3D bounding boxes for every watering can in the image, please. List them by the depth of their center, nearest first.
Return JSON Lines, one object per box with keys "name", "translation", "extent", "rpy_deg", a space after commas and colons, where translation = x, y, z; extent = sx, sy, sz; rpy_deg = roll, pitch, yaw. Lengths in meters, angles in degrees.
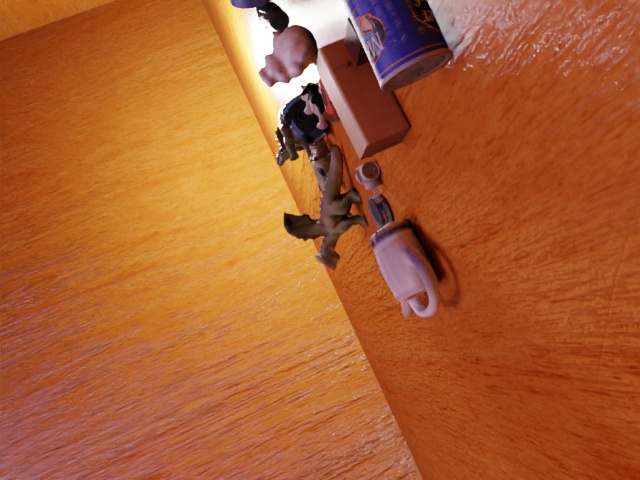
{"name": "watering can", "translation": [0.192, 0.076, 1.185], "extent": [0.343, 0.104, 0.226], "rpy_deg": [99, 148, -76]}

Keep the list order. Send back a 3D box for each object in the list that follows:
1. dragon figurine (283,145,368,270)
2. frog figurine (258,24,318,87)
{"name": "dragon figurine", "translation": [0.005, -0.079, 1.572], "extent": [0.124, 0.243, 0.402], "rpy_deg": [-117, 5, -58]}
{"name": "frog figurine", "translation": [-0.086, -0.461, 1.289], "extent": [0.121, 0.160, 0.139], "rpy_deg": [102, 143, -74]}
